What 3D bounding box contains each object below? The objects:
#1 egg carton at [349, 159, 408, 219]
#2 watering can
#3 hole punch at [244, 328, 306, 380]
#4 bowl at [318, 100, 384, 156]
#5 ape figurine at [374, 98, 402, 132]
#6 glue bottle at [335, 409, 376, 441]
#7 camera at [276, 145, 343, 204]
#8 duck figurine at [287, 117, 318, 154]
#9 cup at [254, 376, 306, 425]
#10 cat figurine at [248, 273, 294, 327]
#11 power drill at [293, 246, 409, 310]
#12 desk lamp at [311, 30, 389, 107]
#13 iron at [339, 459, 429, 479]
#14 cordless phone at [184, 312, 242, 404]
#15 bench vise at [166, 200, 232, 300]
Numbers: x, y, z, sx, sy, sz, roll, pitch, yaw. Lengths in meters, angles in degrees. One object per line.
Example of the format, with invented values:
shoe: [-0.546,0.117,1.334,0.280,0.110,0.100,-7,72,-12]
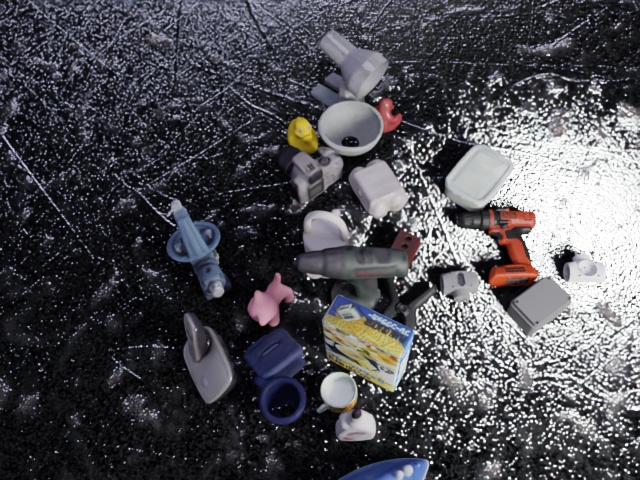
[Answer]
egg carton: [0.138,-0.124,1.386,0.107,0.069,0.150,-24,62,-11]
watering can: [0.014,0.005,1.245,0.101,0.194,0.173,-6,60,0]
hole punch: [-0.097,0.238,1.175,0.109,0.091,0.101,-36,65,-17]
bowl: [0.079,-0.274,1.472,0.167,0.075,0.167,-1,60,2]
ape figurine: [0.171,-0.332,1.491,0.076,0.092,0.077,-39,65,-18]
glue bottle: [0.066,0.338,1.062,0.078,0.173,0.037,-7,60,-1]
camera: [-0.034,-0.187,1.412,0.143,0.101,0.136,-37,65,-17]
duck figurine: [-0.047,-0.281,1.476,0.077,0.086,0.104,-24,62,-11]
cup: [-0.080,0.317,1.127,0.117,0.095,0.092,33,67,20]
cat figurine: [-0.111,0.129,1.224,0.067,0.118,0.128,20,63,14]
power drill: [0.066,0.079,1.192,0.229,0.208,0.075,-7,60,-1]
desk lamp: [0.071,-0.425,1.479,0.202,0.214,0.118,37,68,21]
iron: [0.092,0.451,1.014,0.258,0.141,0.118,-29,62,-13]
cordless phone: [-0.228,0.230,1.133,0.094,0.185,0.147,-30,63,-13]
bench vise: [-0.254,0.016,1.237,0.207,0.220,0.122,39,69,22]
